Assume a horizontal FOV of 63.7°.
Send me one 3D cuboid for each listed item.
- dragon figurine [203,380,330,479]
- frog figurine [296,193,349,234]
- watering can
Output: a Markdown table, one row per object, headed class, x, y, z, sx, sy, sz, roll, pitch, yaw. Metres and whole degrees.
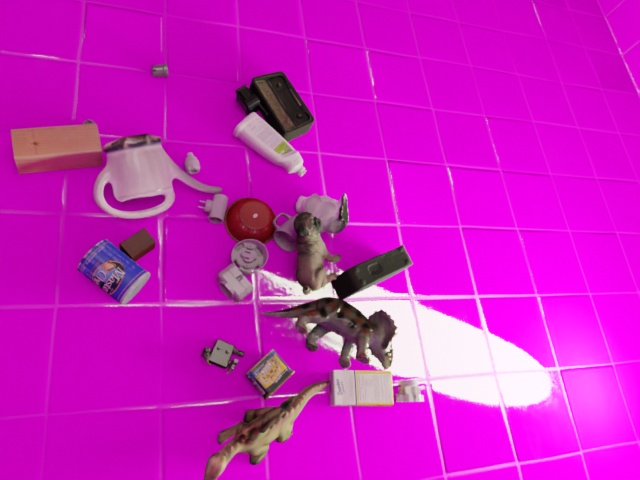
| class | x | y | z | sx | sy | sz | roll | pitch | yaw |
| --- | --- | --- | --- | --- | --- | --- | --- | --- | --- |
| dragon figurine | -0.109 | 0.428 | 1.214 | 0.415 | 0.238 | 0.123 | -33 | 78 | -28 |
| frog figurine | 0.005 | -0.080 | 1.588 | 0.159 | 0.120 | 0.140 | -3 | 57 | 15 |
| watering can | -0.454 | -0.186 | 1.428 | 0.350 | 0.104 | 0.223 | -17 | 99 | -32 |
